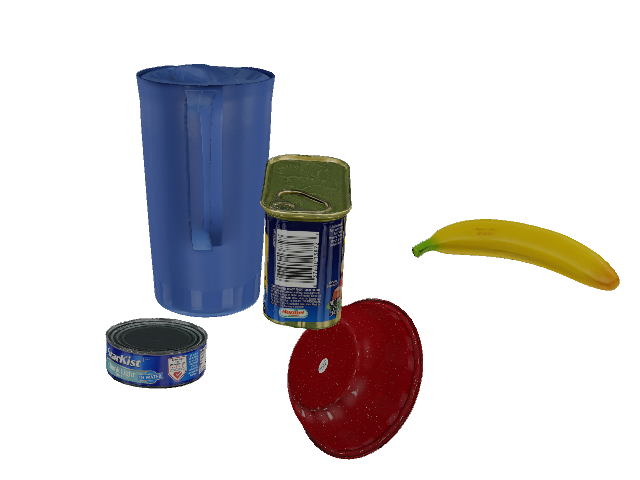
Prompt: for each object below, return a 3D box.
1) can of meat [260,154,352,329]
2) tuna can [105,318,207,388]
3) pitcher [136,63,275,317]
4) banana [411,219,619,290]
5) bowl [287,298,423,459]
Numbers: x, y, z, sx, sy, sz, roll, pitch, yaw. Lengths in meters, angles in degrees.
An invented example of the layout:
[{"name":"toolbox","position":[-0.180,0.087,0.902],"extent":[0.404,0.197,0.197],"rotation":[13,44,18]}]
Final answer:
[{"name":"can of meat","position":[-0.010,0.000,0.711],"extent":[0.057,0.084,0.102],"rotation":[3,25,-1]},{"name":"tuna can","position":[-0.140,0.095,0.908],"extent":[0.086,0.034,0.086],"rotation":[3,14,-1]},{"name":"pitcher","position":[-0.113,-0.049,1.053],"extent":[0.145,0.243,0.148],"rotation":[15,22,39]},{"name":"banana","position":[0.193,0.011,1.037],"extent":[0.198,0.037,0.069],"rotation":[8,47,21]},{"name":"bowl","position":[0.019,0.126,1.028],"extent":[0.162,0.162,0.055],"rotation":[0,-19,46]}]
